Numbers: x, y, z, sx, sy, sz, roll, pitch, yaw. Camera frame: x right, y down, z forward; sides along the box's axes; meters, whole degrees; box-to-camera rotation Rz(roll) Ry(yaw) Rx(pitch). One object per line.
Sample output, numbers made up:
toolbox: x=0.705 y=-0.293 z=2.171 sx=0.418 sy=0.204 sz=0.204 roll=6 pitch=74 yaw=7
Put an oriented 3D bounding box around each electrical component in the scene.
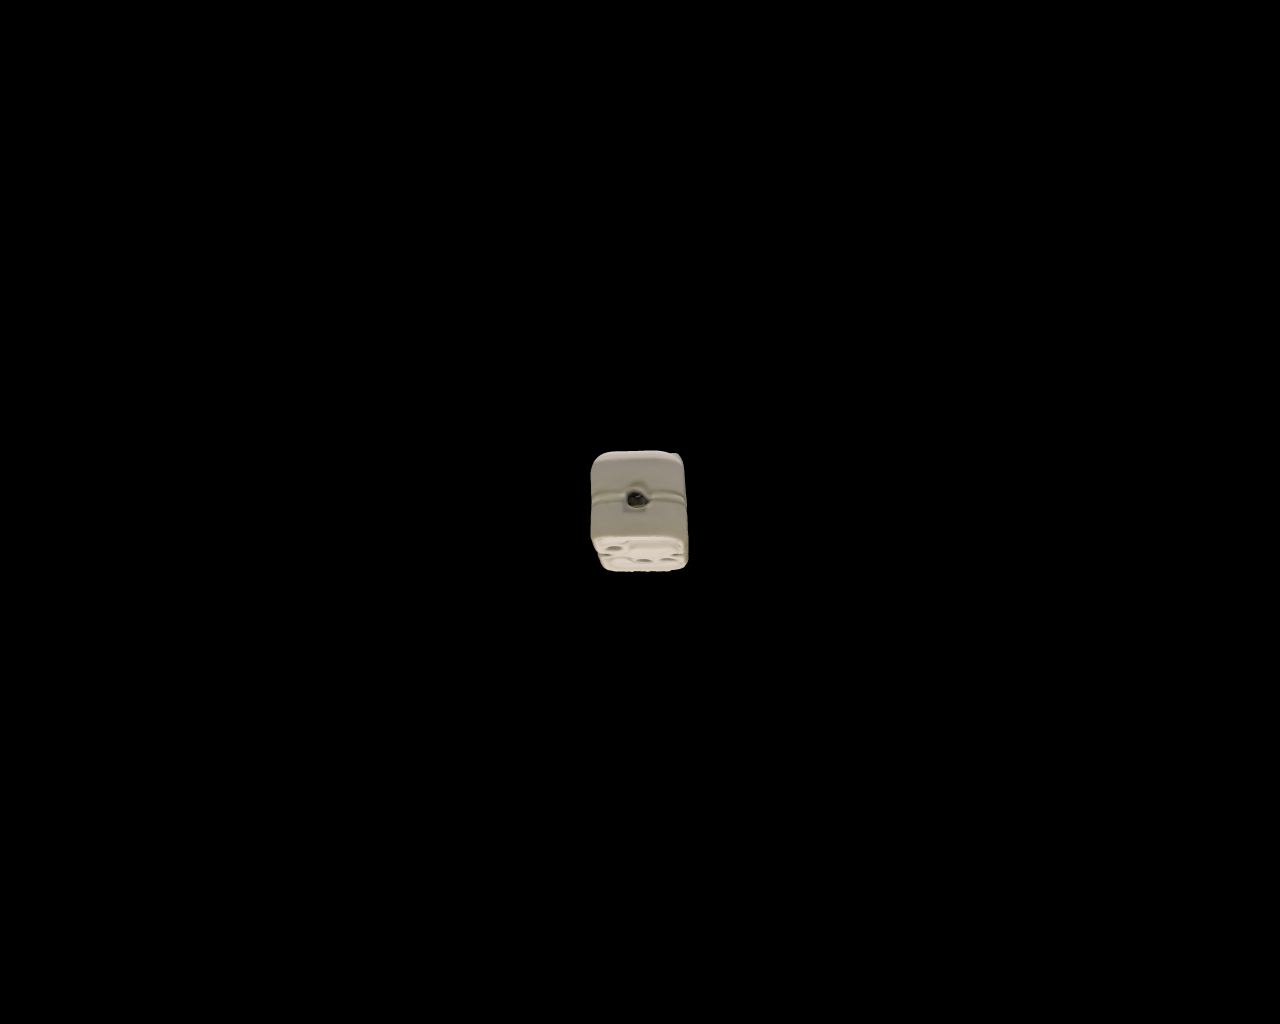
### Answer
electrical component: x=0.001 y=-0.003 z=0.650 sx=0.054 sy=0.059 sz=0.095 roll=-1 pitch=-15 yaw=4
